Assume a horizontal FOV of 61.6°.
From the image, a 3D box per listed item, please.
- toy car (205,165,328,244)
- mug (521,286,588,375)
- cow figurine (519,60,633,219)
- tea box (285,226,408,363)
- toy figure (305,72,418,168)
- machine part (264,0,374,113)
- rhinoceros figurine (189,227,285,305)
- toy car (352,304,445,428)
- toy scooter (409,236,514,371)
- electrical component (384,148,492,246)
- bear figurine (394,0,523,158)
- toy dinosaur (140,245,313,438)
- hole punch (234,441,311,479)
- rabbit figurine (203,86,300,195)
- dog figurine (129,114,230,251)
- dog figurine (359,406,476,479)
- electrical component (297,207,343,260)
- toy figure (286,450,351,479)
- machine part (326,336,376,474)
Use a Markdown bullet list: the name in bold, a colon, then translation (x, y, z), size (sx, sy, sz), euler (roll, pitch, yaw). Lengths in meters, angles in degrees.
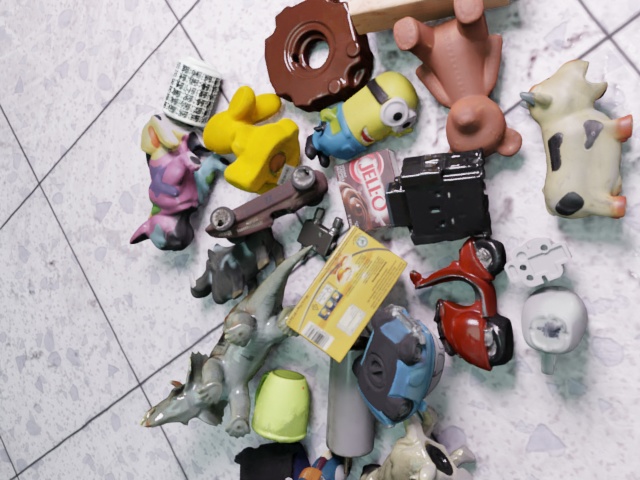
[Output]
- **toy car**: translation (-0.079, -0.047, 0.831), size (0.202, 0.089, 0.053), euler (-27, 75, -1)
- **mug**: translation (0.290, 0.116, 0.680), size (0.081, 0.107, 0.109), euler (12, 97, 27)
- **cow figurine**: translation (0.314, -0.123, 0.667), size (0.127, 0.085, 0.194), euler (2, 95, 21)
- **tea box**: translation (0.035, 0.076, 0.763), size (0.098, 0.068, 0.169), euler (37, 82, 2)
- **toy figure**: translation (0.058, -0.177, 0.793), size (0.180, 0.082, 0.089), euler (-24, 84, 29)
- **machine part**: translation (-0.006, -0.288, 0.832), size (0.180, 0.056, 0.179), euler (2, 93, 28)
- **rhinoceros figurine**: translation (-0.149, 0.046, 0.918), size (0.190, 0.073, 0.112), euler (-40, 77, 23)
- **toy car**: translation (0.117, 0.166, 0.736), size (0.109, 0.103, 0.161), euler (42, 125, 49)
- **toy scooter**: translation (0.193, 0.088, 0.747), size (0.135, 0.075, 0.183), euler (-5, 89, 29)
- **electrical component**: translation (0.157, -0.054, 0.719), size (0.134, 0.058, 0.114), euler (-7, 122, 19)
- **bear figurine**: translation (0.184, -0.195, 0.703), size (0.120, 0.132, 0.195), euler (-12, 82, 29)
- **toy dinosaur**: translation (-0.128, 0.169, 0.887), size (0.131, 0.192, 0.404), euler (34, 92, -21)
- **hole punch**: translation (-0.069, 0.405, 0.906), size (0.142, 0.092, 0.116), euler (-23, 53, 29)
- **rabbit figurine**: translation (-0.123, -0.164, 0.866), size (0.173, 0.122, 0.162), euler (28, 109, 33)
- **dog figurine**: translation (-0.274, -0.088, 0.956), size (0.192, 0.108, 0.219), euler (47, 115, 16)
- **dog figurine**: translation (0.110, 0.348, 0.758), size (0.190, 0.172, 0.121), euler (-48, 62, 14)
- **electrical component**: translation (-0.002, -0.003, 0.868), size (0.063, 0.021, 0.094), euler (31, 106, 21)
- **toy figure**: translation (-0.004, 0.367, 0.821), size (0.058, 0.154, 0.064), euler (-32, 79, 28)
- **machine part**: translation (0.050, 0.237, 0.826), size (0.079, 0.079, 0.243), euler (5, 95, 27)
